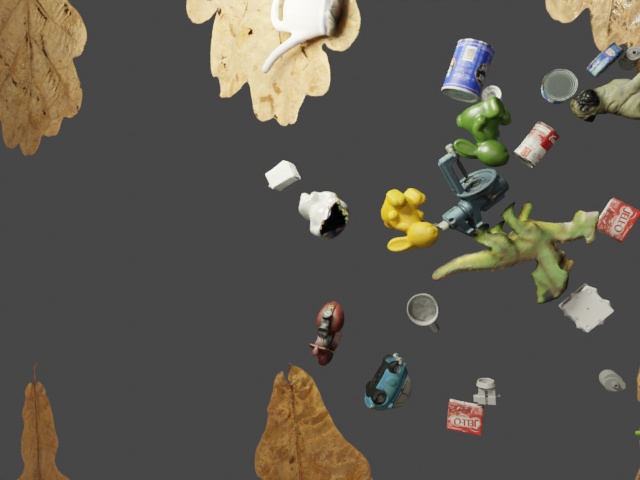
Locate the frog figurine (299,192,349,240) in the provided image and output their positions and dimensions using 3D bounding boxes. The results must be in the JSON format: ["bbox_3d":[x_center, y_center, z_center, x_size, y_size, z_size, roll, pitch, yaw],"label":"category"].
[{"bbox_3d":[0.005,-0.076,1.513,0.160,0.122,0.136,21,104,54],"label":"frog figurine"}]

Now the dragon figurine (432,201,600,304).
[{"bbox_3d":[0.511,0.049,1.296,0.408,0.121,0.246,-42,69,10],"label":"dragon figurine"}]

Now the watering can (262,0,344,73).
[{"bbox_3d":[-0.051,-0.662,1.566,0.225,0.103,0.348,13,89,18],"label":"watering can"}]
